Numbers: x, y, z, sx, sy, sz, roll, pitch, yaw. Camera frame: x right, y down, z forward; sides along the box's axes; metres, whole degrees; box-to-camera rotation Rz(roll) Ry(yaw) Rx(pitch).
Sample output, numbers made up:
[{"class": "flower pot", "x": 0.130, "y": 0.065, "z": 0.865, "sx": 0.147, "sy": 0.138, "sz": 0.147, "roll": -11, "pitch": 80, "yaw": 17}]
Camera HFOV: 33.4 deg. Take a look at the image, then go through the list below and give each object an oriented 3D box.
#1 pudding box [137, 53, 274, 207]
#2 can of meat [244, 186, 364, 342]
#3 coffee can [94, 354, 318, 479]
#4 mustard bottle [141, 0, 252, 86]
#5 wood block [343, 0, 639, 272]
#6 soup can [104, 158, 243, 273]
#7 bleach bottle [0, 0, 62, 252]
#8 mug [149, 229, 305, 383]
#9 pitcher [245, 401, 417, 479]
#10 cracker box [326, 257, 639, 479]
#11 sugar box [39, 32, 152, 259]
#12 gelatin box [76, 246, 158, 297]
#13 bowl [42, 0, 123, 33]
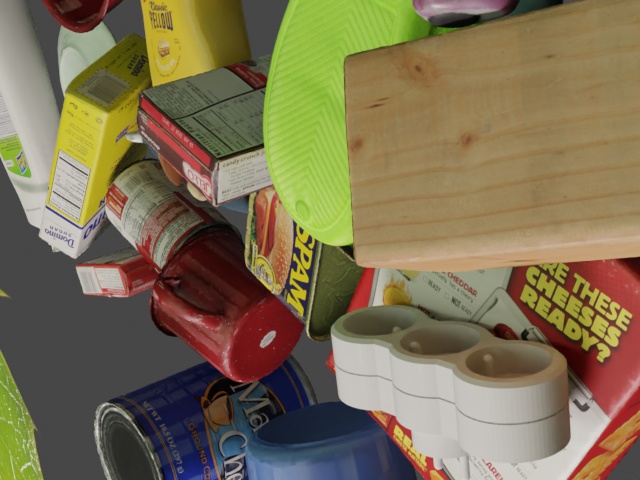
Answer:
[{"class": "pudding box", "x": -0.045, "y": -0.073, "z": 0.672, "sx": 0.090, "sy": 0.113, "sz": 0.039, "roll": 43, "pitch": 142, "yaw": 35}, {"class": "can of meat", "x": -0.005, "y": 0.001, "z": 0.705, "sx": 0.084, "sy": 0.057, "sz": 0.102, "roll": 42, "pitch": 136, "yaw": 39}, {"class": "coffee can", "x": -0.085, "y": 0.145, "z": 0.810, "sx": 0.103, "sy": 0.140, "sz": 0.103, "roll": 29, "pitch": 129, "yaw": 44}, {"class": "mustard bottle", "x": -0.093, "y": -0.189, "z": 0.729, "sx": 0.096, "sy": 0.058, "sz": 0.191, "roll": 20, "pitch": 121, "yaw": 54}, {"class": "wood block", "x": 0.120, "y": -0.040, "z": 0.411, "sx": 0.206, "sy": 0.090, "sz": 0.090, "roll": -7, "pitch": 83, "yaw": 35}, {"class": "soup can", "x": -0.117, "y": -0.012, "z": 0.841, "sx": 0.102, "sy": 0.068, "sz": 0.068, "roll": 42, "pitch": 136, "yaw": 35}, {"class": "bleach bottle", "x": -0.287, "y": -0.111, "z": 1.033, "sx": 0.103, "sy": 0.067, "sz": 0.251, "roll": 0, "pitch": 108, "yaw": 55}, {"class": "mug", "x": -0.070, "y": 0.049, "z": 0.773, "sx": 0.082, "sy": 0.117, "sz": 0.093, "roll": 34, "pitch": 99, "yaw": 35}, {"class": "pitcher", "x": 0.013, "y": 0.240, "z": 0.729, "sx": 0.145, "sy": 0.149, "sz": 0.243, "roll": 4, "pitch": 106, "yaw": 65}, {"class": "cracker box", "x": 0.102, "y": 0.047, "z": 0.568, "sx": 0.164, "sy": 0.071, "sz": 0.214, "roll": 48, "pitch": 139, "yaw": 27}, {"class": "sugar box", "x": -0.176, "y": -0.073, "z": 0.868, "sx": 0.048, "sy": 0.093, "sz": 0.176, "roll": 30, "pitch": 137, "yaw": 8}, {"class": "gelatin box", "x": -0.154, "y": 0.024, "z": 0.905, "sx": 0.089, "sy": 0.073, "sz": 0.030, "roll": -2, "pitch": 106, "yaw": 53}, {"class": "bowl", "x": -0.177, "y": -0.244, "z": 0.820, "sx": 0.162, "sy": 0.055, "sz": 0.162, "roll": 29, "pitch": 128, "yaw": 44}]
